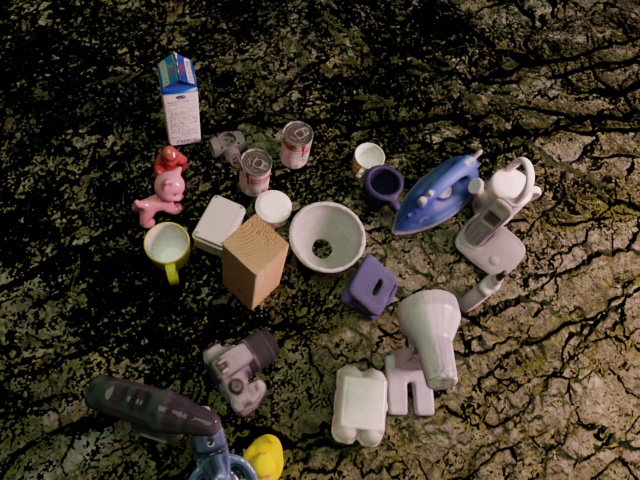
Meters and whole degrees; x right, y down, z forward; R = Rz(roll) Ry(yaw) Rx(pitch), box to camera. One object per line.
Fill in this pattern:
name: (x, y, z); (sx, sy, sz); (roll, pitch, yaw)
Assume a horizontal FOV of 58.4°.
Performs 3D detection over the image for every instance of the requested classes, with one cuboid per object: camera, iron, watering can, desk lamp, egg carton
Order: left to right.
camera: (-0.137, 0.242, 1.097); (0.137, 0.101, 0.143); (-31, 74, -21)
egg carton: (0.078, 0.323, 1.117); (0.107, 0.069, 0.150); (9, 64, -6)
desk lamp: (0.202, 0.222, 1.106); (0.118, 0.213, 0.203); (3, 65, -9)
iron: (0.272, -0.111, 1.311); (0.259, 0.141, 0.118); (-38, 77, -23)
watering can: (0.425, -0.112, 1.311); (0.173, 0.194, 0.101); (-21, 71, -18)

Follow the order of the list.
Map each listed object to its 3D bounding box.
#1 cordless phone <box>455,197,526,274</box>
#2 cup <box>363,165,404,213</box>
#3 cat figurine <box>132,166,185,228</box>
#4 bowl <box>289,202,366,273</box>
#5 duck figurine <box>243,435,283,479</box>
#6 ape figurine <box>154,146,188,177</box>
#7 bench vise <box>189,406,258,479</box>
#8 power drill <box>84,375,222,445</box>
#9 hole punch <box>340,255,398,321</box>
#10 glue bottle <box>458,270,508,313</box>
cordless phone: (0.394, -0.008, 1.262); (0.147, 0.185, 0.094); (37, 65, 8)
cup: (0.142, -0.101, 1.309); (0.092, 0.095, 0.117); (-22, 71, -19)
cat figurine: (-0.335, -0.097, 1.206); (0.128, 0.117, 0.067); (-32, 75, -22)
bowl: (0.011, 0.004, 1.248); (0.167, 0.074, 0.167); (4, 65, -8)
duck figurine: (-0.102, 0.404, 1.037); (0.077, 0.086, 0.104); (21, 64, 0)
ape figurine: (-0.329, -0.172, 1.256); (0.078, 0.092, 0.076); (-17, 69, -17)
bench vise: (-0.182, 0.387, 0.956); (0.122, 0.219, 0.207); (-32, 75, -22)
power drill: (-0.278, 0.298, 0.986); (0.229, 0.208, 0.075); (17, 64, -2)
hole punch: (0.110, 0.100, 1.213); (0.101, 0.091, 0.109); (29, 64, 4)
glue bottle: (0.353, 0.101, 1.211); (0.078, 0.173, 0.037); (-34, 75, -22)
